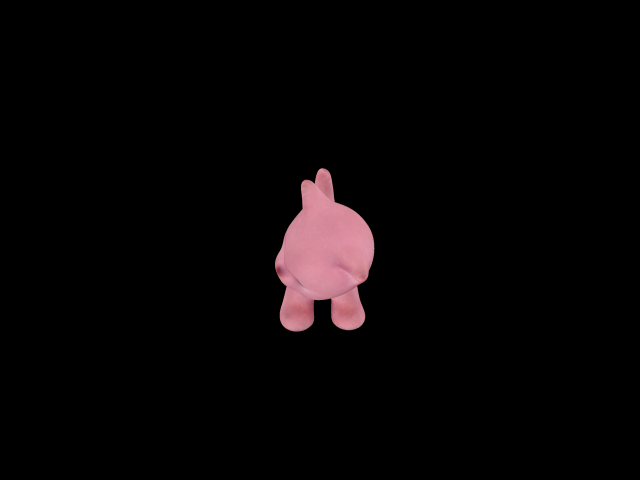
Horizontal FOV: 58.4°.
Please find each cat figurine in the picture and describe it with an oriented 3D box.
[{"bbox_3d":[0.004,0.001,0.400,0.067,0.118,0.127,0,39,0],"label":"cat figurine"}]
